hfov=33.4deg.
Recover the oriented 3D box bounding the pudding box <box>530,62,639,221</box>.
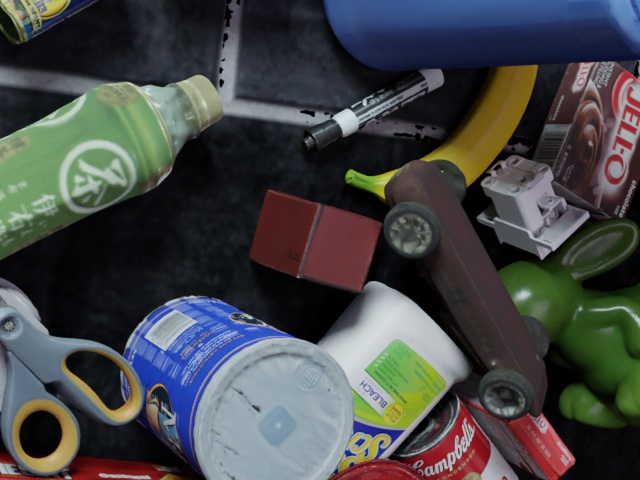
[{"bbox_3d":[0.224,-0.082,0.859,0.090,0.039,0.113,27,85,-29],"label":"pudding box"}]

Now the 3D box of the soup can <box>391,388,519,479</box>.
[{"bbox_3d":[0.101,0.170,0.817,0.068,0.069,0.102,-45,117,-15],"label":"soup can"}]

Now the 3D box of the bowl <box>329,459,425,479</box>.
[{"bbox_3d":[0.046,0.236,0.733,0.161,0.055,0.162,-6,99,-37],"label":"bowl"}]

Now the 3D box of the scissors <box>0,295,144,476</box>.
[{"bbox_3d":[-0.185,0.067,0.608,0.201,0.016,0.096,40,80,-37],"label":"scissors"}]

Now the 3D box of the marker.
[{"bbox_3d":[0.037,-0.094,0.767,0.121,0.020,0.020,-31,111,-21],"label":"marker"}]

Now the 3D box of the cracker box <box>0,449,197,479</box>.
[{"bbox_3d":[-0.170,0.250,0.680,0.164,0.072,0.214,12,92,-29],"label":"cracker box"}]

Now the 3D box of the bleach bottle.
[{"bbox_3d":[-0.004,0.154,0.762,0.250,0.068,0.102,-50,121,-9],"label":"bleach bottle"}]

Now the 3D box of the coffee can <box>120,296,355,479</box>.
[{"bbox_3d":[-0.057,0.098,0.677,0.102,0.140,0.103,-5,100,-28],"label":"coffee can"}]

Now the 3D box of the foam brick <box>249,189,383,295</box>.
[{"bbox_3d":[-0.005,0.001,0.727,0.051,0.078,0.053,16,92,-31],"label":"foam brick"}]

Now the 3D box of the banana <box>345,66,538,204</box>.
[{"bbox_3d":[0.109,-0.083,0.797,0.197,0.037,0.069,-43,117,-16],"label":"banana"}]

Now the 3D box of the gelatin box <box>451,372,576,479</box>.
[{"bbox_3d":[0.145,0.142,0.824,0.030,0.089,0.073,-44,115,-15],"label":"gelatin box"}]

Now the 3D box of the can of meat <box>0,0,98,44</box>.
[{"bbox_3d":[-0.167,-0.177,0.622,0.083,0.058,0.102,-35,112,-17],"label":"can of meat"}]

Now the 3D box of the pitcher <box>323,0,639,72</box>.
[{"bbox_3d":[0.113,-0.173,0.664,0.149,0.243,0.145,-28,114,-30],"label":"pitcher"}]
